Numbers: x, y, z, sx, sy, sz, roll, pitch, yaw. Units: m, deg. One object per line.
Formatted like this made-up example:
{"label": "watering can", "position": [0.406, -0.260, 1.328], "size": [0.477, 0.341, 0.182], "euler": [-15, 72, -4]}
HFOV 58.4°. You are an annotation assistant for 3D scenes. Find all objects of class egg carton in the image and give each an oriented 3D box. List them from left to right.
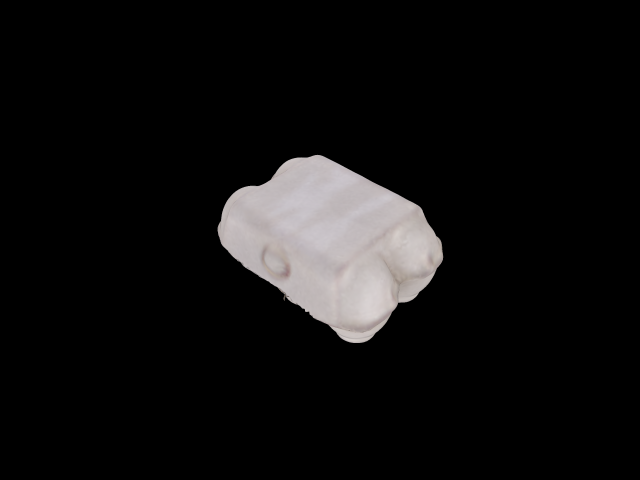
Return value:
{"label": "egg carton", "position": [0.004, 0.001, 0.400], "size": [0.150, 0.069, 0.107], "euler": [31, 51, 30]}
